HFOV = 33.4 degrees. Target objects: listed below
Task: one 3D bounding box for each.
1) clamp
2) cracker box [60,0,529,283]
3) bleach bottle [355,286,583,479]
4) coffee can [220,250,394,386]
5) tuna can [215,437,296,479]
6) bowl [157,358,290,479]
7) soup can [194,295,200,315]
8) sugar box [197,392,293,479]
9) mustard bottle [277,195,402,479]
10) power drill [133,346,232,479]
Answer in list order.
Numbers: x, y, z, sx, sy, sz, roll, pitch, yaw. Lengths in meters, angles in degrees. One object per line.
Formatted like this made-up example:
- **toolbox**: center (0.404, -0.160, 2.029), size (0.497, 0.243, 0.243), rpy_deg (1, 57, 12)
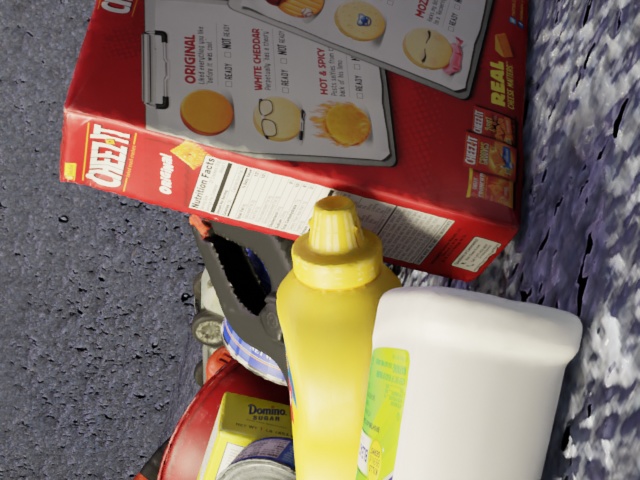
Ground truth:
- **clamp**: center (-0.008, 0.040, 0.634), size (0.210, 0.036, 0.165), rpy_deg (53, 136, 27)
- **cracker box**: center (-0.006, -0.083, 0.537), size (0.072, 0.213, 0.164), rpy_deg (118, 164, -57)
- **bleach bottle**: center (0.037, 0.146, 0.411), size (0.103, 0.068, 0.251), rpy_deg (158, 124, -80)
- **coffee can**: center (-0.002, 0.015, 0.727), size (0.103, 0.102, 0.140), rpy_deg (-92, 18, -62)
- **tuna can**: center (-0.025, 0.170, 0.680), size (0.033, 0.086, 0.086), rpy_deg (-41, -27, -61)
- **bowl**: center (-0.061, 0.173, 0.881), size (0.161, 0.055, 0.162), rpy_deg (-44, -31, -36)
- **soup can**: center (-0.082, 0.081, 1.126), size (0.102, 0.069, 0.068), rpy_deg (58, -143, -57)
- **sugar box**: center (-0.046, 0.191, 0.765), size (0.048, 0.093, 0.176), rpy_deg (-86, 13, -52)
- **mustard bottle**: center (0.012, 0.068, 0.511), size (0.096, 0.058, 0.192), rpy_deg (-72, -19, -61)
- **power drill**: center (-0.111, 0.202, 0.949), size (0.187, 0.057, 0.184), rpy_deg (-49, -28, -29)
